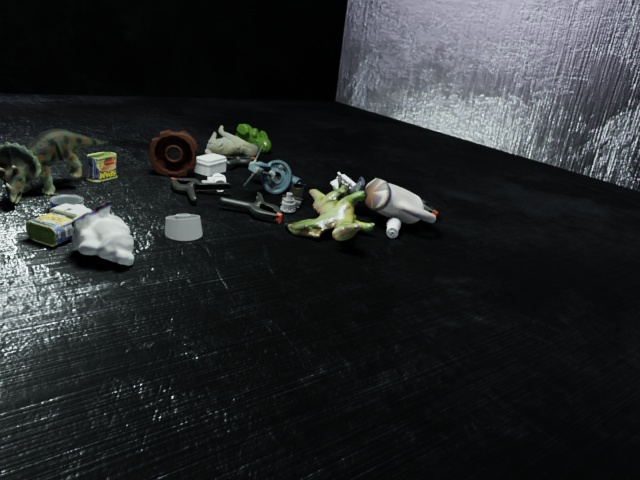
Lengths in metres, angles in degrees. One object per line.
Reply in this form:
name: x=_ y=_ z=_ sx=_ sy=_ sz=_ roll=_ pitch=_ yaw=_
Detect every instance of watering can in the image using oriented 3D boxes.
watering can: x=0.239 y=-0.127 z=1.693 sx=0.223 sy=0.103 sz=0.351 roll=21 pitch=8 yaw=-23

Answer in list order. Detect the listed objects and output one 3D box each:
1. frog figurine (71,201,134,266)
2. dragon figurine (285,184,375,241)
frog figurine: x=-0.496 y=0.006 z=1.210 sx=0.160 sy=0.121 sz=0.138 roll=47 pitch=19 yaw=3
dragon figurine: x=0.005 y=-0.078 z=1.545 sx=0.245 sy=0.120 sz=0.413 roll=-18 pitch=24 yaw=-32
